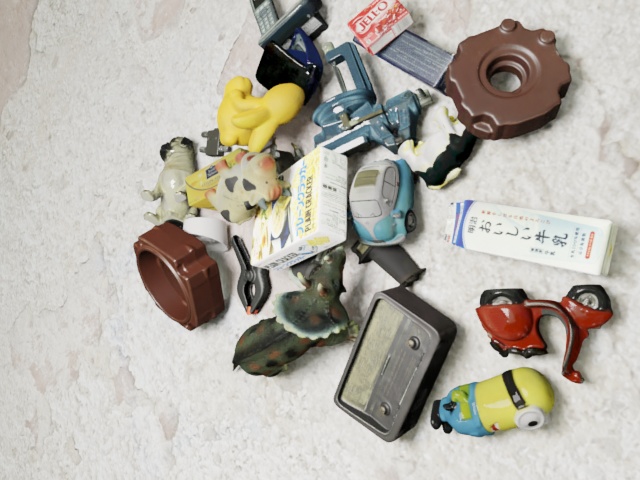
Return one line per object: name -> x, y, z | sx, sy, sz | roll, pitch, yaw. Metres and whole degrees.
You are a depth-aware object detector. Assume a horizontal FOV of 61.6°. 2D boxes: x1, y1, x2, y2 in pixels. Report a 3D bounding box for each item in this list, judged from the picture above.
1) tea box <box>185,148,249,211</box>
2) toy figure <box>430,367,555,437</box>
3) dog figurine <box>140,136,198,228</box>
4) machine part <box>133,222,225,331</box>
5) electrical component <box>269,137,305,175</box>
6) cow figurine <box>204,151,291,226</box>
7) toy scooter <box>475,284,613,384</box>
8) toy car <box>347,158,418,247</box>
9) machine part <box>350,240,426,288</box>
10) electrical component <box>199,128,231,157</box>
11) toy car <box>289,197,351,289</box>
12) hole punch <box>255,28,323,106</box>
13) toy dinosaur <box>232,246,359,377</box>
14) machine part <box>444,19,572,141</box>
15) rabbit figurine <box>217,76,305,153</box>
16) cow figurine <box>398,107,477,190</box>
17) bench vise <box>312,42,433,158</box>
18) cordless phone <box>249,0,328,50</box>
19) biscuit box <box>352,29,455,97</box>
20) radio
tea box -> -0.189, -0.122, 1.125 | 0.170, 0.098, 0.068 | -21, 74, 34
toy figure -> 0.253, 0.243, 0.797 | 0.180, 0.082, 0.089 | -20, 76, 35
dog figurine -> -0.323, -0.123, 1.239 | 0.172, 0.121, 0.191 | 104, 174, -48
machine part -> -0.302, 0.079, 1.141 | 0.202, 0.087, 0.200 | 25, 133, 32
electrical component -> -0.071, -0.151, 1.040 | 0.045, 0.102, 0.078 | -28, 67, 36
cow figurine -> -0.128, -0.089, 0.954 | 0.127, 0.085, 0.195 | 53, 145, 7
toy scooter -> 0.316, 0.133, 0.765 | 0.184, 0.075, 0.135 | -5, 82, 30
toy car -> 0.101, -0.075, 0.898 | 0.109, 0.102, 0.161 | 1, 70, 35
machine part -> 0.117, 0.029, 0.936 | 0.139, 0.039, 0.084 | 42, 101, 32
electrical component -> -0.235, -0.220, 1.211 | 0.094, 0.021, 0.063 | 7, 90, 36
toy car -> -0.002, -0.003, 1.011 | 0.074, 0.056, 0.201 | 33, 104, 40
hole punch -> -0.047, -0.329, 1.039 | 0.116, 0.092, 0.142 | 43, 143, 2
toy dinosaur -> -0.076, 0.177, 0.965 | 0.405, 0.192, 0.131 | -38, 64, 25
machine part -> 0.275, -0.236, 0.794 | 0.179, 0.056, 0.179 | -2, 76, 9
rabbit figurine -> -0.112, -0.241, 1.003 | 0.173, 0.121, 0.162 | -9, 37, 32
cow figurine -> 0.217, -0.162, 0.860 | 0.167, 0.068, 0.098 | -43, 64, 25
bench vise -> 0.073, -0.253, 0.942 | 0.224, 0.129, 0.240 | -26, 76, 28
cordless phone -> -0.074, -0.474, 1.085 | 0.146, 0.088, 0.184 | -33, 64, 29
biscuit box -> 0.150, -0.323, 0.925 | 0.203, 0.059, 0.062 | 42, 109, 30
radio -> 0.121, 0.203, 0.876 | 0.131, 0.073, 0.229 | 32, 115, 32
